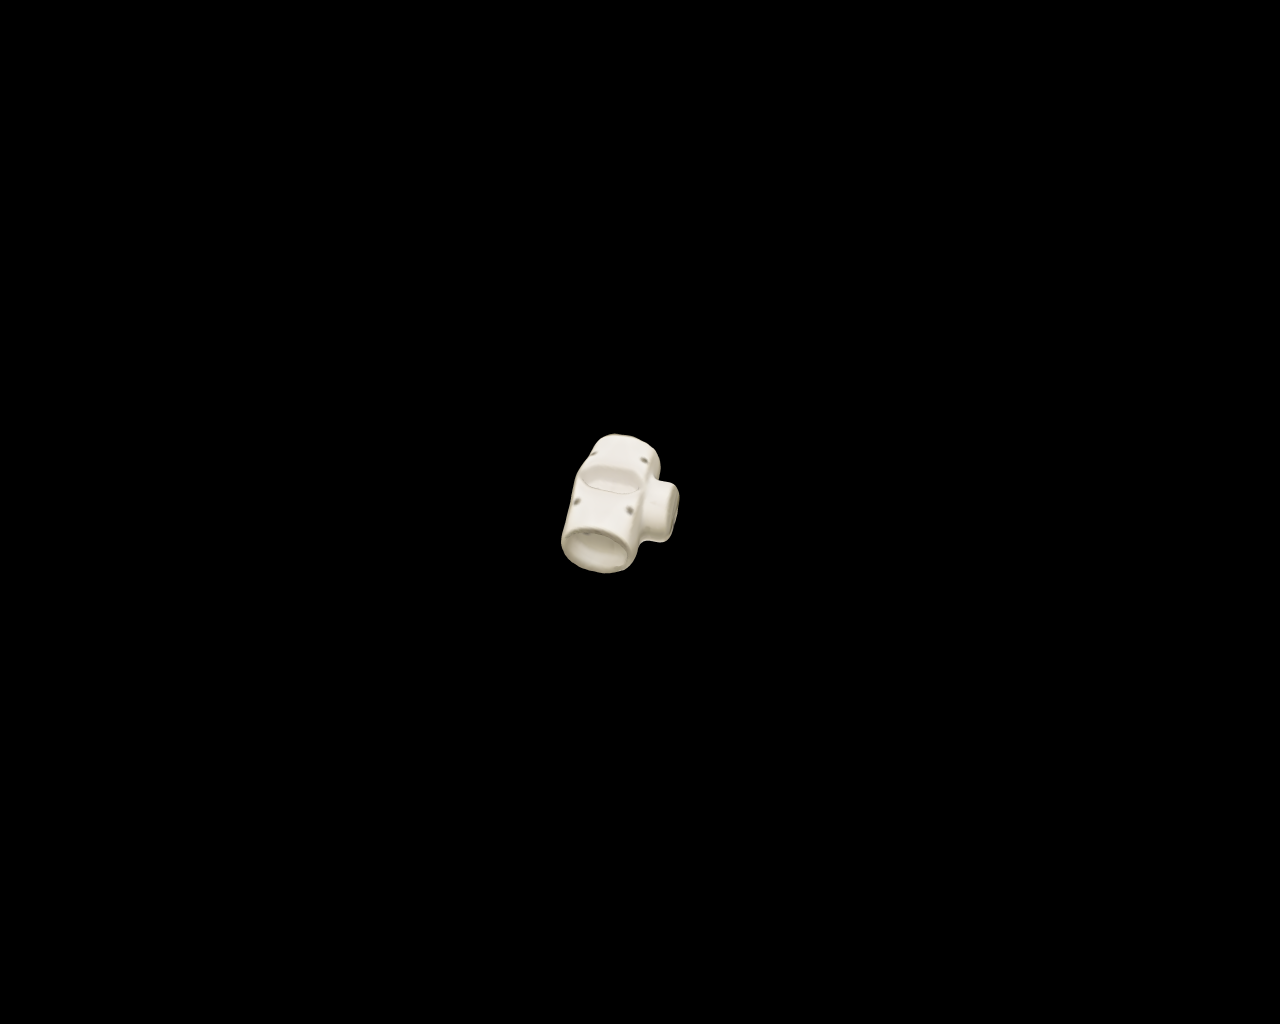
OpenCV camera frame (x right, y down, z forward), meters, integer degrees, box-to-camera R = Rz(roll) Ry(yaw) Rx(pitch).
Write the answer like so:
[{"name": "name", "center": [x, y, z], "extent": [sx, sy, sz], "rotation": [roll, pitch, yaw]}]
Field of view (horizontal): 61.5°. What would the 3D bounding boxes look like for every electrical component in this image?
[{"name": "electrical component", "center": [0.001, -0.003, 0.650], "extent": [0.079, 0.077, 0.043], "rotation": [11, -39, 9]}]
